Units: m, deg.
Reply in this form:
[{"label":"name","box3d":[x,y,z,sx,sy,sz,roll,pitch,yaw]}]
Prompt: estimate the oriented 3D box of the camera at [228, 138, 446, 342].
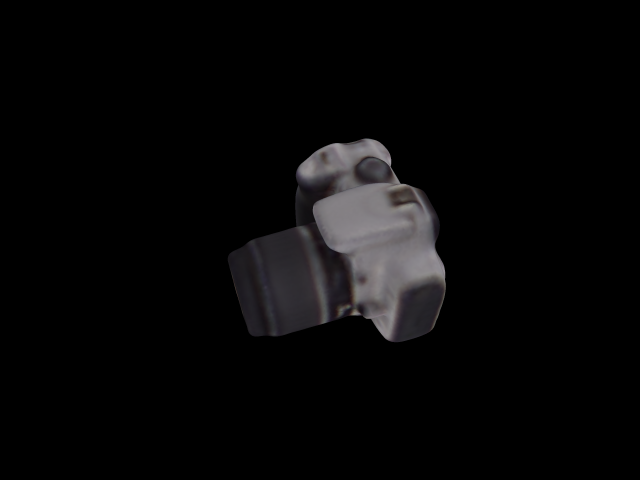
[{"label":"camera","box3d":[0.004,0.001,0.400,0.137,0.101,0.143,-15,54,-11]}]
